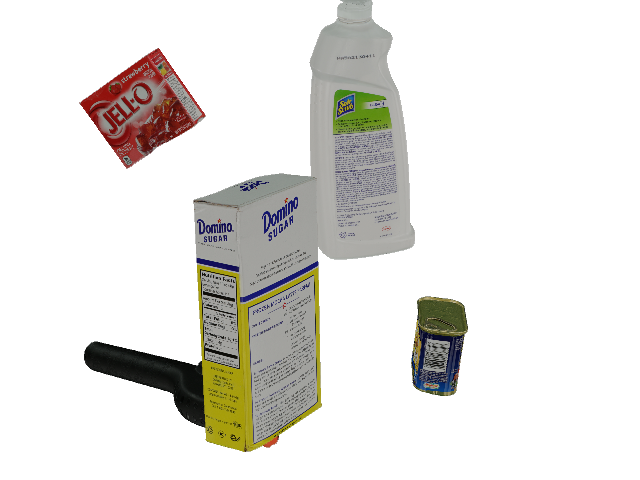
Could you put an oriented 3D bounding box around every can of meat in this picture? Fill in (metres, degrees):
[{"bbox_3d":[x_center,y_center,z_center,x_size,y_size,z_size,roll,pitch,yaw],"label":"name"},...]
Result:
[{"bbox_3d":[0.139,0.125,1.265,0.057,0.084,0.102,7,19,1],"label":"can of meat"}]

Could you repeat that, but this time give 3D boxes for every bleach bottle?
[{"bbox_3d":[0.041,-0.107,1.011,0.102,0.251,0.068,-9,30,-15],"label":"bleach bottle"}]

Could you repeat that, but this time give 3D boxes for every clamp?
[{"bbox_3d":[-0.086,0.120,0.926,0.164,0.036,0.210,-8,20,-39],"label":"clamp"}]

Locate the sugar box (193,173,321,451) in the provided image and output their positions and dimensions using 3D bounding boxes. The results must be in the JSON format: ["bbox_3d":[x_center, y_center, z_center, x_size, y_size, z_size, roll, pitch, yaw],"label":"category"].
[{"bbox_3d":[-0.042,0.048,0.740,0.048,0.176,0.093,7,18,33],"label":"sugar box"}]

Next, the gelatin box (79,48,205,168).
[{"bbox_3d":[-0.158,-0.116,0.945,0.089,0.073,0.030,-27,15,28],"label":"gelatin box"}]
